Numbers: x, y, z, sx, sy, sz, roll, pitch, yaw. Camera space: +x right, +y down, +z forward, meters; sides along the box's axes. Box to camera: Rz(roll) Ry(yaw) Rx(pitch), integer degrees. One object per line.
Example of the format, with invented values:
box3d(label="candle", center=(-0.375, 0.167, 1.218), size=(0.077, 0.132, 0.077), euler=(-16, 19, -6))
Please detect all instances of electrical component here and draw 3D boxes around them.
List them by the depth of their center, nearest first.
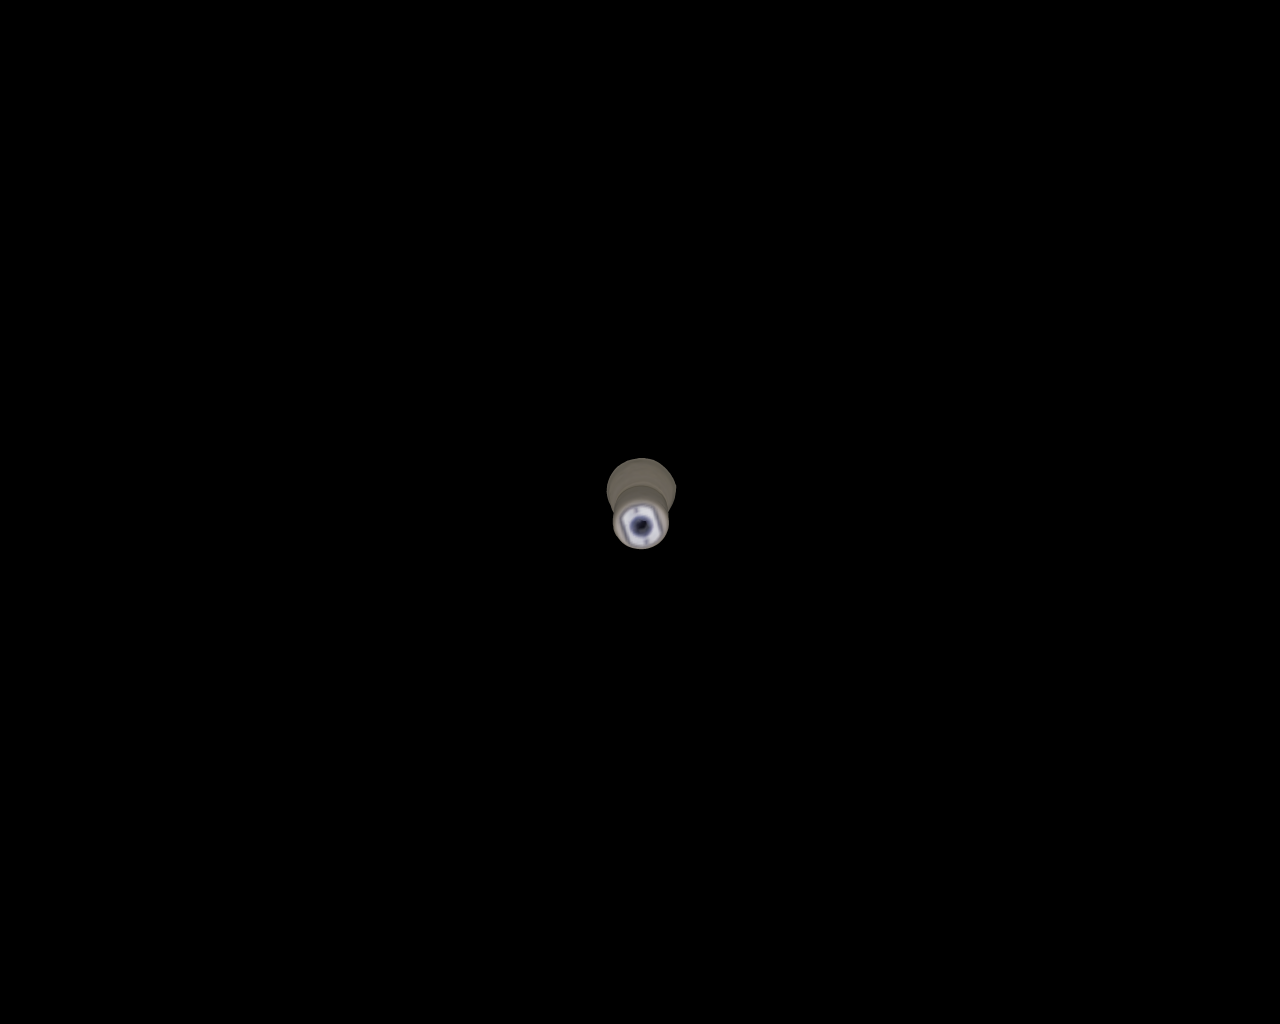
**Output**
box3d(label="electrical component", center=(0.001, -0.003, 0.650), size=(0.044, 0.044, 0.065), euler=(0, 21, 0))
